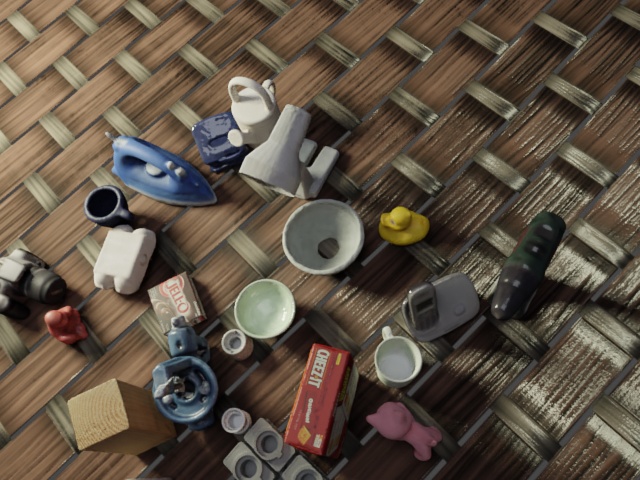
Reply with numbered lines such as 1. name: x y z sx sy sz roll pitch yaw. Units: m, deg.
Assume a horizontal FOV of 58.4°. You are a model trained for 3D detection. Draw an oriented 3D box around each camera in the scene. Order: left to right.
1. camera: -0.628 0.101 1.223 0.136 0.101 0.143 19 72 16

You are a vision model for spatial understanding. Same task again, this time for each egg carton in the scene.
1. egg carton: -0.416 0.041 1.231 0.107 0.069 0.150 9 70 12

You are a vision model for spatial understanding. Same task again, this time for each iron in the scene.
1. iron: -0.352 -0.161 1.265 0.257 0.141 0.119 23 73 17

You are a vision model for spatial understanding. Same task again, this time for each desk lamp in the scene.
1. desk lamp: -0.061 -0.167 1.183 0.117 0.214 0.203 23 73 17

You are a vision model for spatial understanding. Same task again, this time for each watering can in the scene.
1. watering can: -0.142 -0.280 1.252 0.100 0.194 0.173 -2 68 8

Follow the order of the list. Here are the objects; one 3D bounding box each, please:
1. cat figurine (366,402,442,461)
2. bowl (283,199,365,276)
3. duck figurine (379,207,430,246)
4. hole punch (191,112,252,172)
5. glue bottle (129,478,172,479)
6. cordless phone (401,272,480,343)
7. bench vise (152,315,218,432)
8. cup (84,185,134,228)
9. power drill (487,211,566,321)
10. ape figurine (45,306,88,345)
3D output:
1. cat figurine: 0.148 0.328 1.000 0.127 0.118 0.067 27 74 18
2. bowl: 0.011 0.004 1.177 0.167 0.075 0.167 -3 68 8
3. duck figurine: 0.170 -0.037 1.163 0.104 0.086 0.077 0 68 9
4. hole punch: -0.223 -0.222 1.297 0.108 0.091 0.101 -22 66 0
5. glue bottle: -0.322 0.436 0.998 0.078 0.173 0.037 -8 67 6
6. cordless phone: 0.219 0.107 1.042 0.147 0.185 0.094 -30 66 -4
7. bench vise: -0.267 0.239 1.045 0.121 0.220 0.207 -31 67 -4
8. cup: -0.446 -0.058 1.262 0.117 0.095 0.092 22 73 17
9. power drill: 0.359 0.068 1.024 0.075 0.209 0.230 27 74 18
10. ape figurine: -0.532 0.172 1.183 0.076 0.092 0.078 4 69 11
